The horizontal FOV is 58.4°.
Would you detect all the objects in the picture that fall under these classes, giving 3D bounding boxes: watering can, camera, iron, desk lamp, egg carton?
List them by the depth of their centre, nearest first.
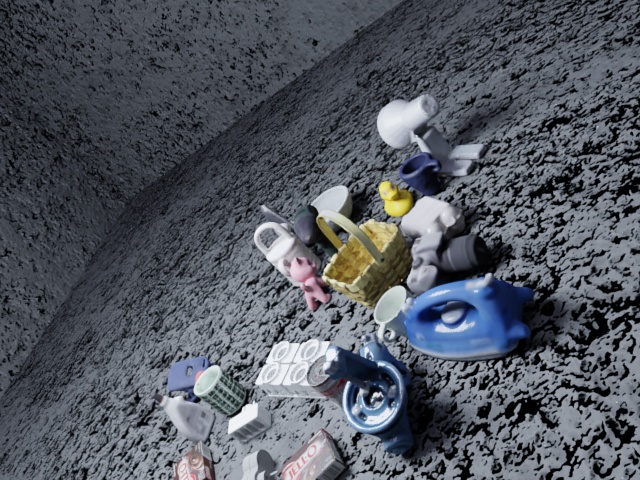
[{"bbox_3d":[0.227,0.127,0.989,0.257,0.142,0.119,-20,35,39],"label":"iron"},{"bbox_3d":[0.250,0.040,1.128,0.136,0.101,0.143,-16,38,43],"label":"camera"},{"bbox_3d":[0.249,-0.038,1.279,0.107,0.069,0.150,-47,27,-7],"label":"egg carton"},{"bbox_3d":[0.268,-0.265,1.420,0.118,0.214,0.202,-53,28,-18],"label":"desk lamp"},{"bbox_3d":[-0.096,0.024,1.532,0.101,0.194,0.172,-43,27,3],"label":"watering can"}]

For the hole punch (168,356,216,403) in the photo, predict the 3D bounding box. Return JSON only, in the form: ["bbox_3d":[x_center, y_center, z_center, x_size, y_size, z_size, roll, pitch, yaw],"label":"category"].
[{"bbox_3d":[-0.333,0.355,1.500,0.101,0.091,0.108,-37,27,13],"label":"hole punch"}]

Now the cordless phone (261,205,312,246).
[{"bbox_3d":[-0.106,-0.051,1.666,0.094,0.185,0.147,-46,27,-3],"label":"cordless phone"}]

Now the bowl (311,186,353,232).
[{"bbox_3d":[0.034,-0.071,1.623,0.167,0.075,0.167,-33,28,21],"label":"bowl"}]

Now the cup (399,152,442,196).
[{"bbox_3d":[0.264,-0.157,1.401,0.117,0.095,0.092,-6,45,51],"label":"cup"}]

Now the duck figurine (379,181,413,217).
[{"bbox_3d":[0.184,-0.115,1.463,0.077,0.086,0.104,-40,27,7],"label":"duck figurine"}]

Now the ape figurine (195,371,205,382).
[{"bbox_3d":[-0.269,0.354,1.410,0.076,0.092,0.077,-39,27,10],"label":"ape figurine"}]

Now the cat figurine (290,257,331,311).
[{"bbox_3d":[-0.034,0.095,1.428,0.067,0.118,0.127,-35,28,17],"label":"cat figurine"}]

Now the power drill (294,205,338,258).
[{"bbox_3d":[0.013,0.005,1.391,0.075,0.209,0.229,-40,27,8],"label":"power drill"}]

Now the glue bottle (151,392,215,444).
[{"bbox_3d":[-0.322,0.400,1.326,0.037,0.173,0.078,-23,33,35],"label":"glue bottle"}]

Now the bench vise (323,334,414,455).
[{"bbox_3d":[0.068,0.233,0.969,0.121,0.220,0.207,-41,27,5],"label":"bench vise"}]
